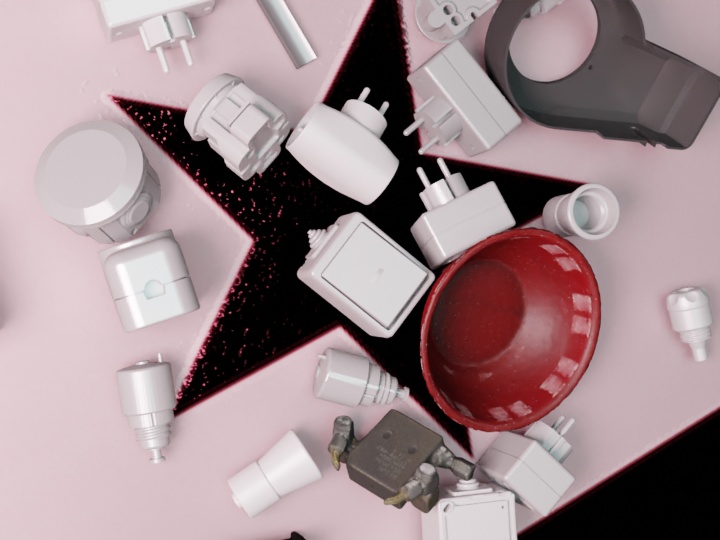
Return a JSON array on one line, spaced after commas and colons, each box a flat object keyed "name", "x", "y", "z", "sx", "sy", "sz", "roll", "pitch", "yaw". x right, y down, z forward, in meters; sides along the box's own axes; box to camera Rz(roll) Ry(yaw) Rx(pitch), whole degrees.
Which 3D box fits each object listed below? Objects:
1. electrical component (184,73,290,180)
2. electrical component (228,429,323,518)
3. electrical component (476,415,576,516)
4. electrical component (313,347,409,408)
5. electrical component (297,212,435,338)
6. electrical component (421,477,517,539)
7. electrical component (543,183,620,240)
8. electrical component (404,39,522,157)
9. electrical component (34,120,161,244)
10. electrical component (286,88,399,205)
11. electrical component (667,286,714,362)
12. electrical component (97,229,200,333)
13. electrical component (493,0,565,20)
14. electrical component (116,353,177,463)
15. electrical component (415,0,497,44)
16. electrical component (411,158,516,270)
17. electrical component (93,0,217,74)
[{"name": "electrical component", "x": -0.092, "y": -0.108, "z": 0.795, "sx": 0.057, "sy": 0.078, "sz": 0.058, "roll": 39, "pitch": 82, "yaw": 9}, {"name": "electrical component", "x": -0.066, "y": 0.156, "z": 0.810, "sx": 0.065, "sy": 0.044, "sz": 0.044, "roll": -33, "pitch": 97, "yaw": -8}, {"name": "electrical component", "x": 0.142, "y": 0.145, "z": 0.849, "sx": 0.047, "sy": 0.066, "sz": 0.076, "roll": 44, "pitch": 80, "yaw": -10}, {"name": "electrical component", "x": 0.000, "y": 0.086, "z": 0.827, "sx": 0.078, "sy": 0.040, "sz": 0.040, "roll": 16, "pitch": 85, "yaw": -13}, {"name": "electrical component", "x": 0.000, "y": 0.000, "z": 0.819, "sx": 0.096, "sy": 0.061, "sz": 0.061, "roll": 39, "pitch": 80, "yaw": -10}, {"name": "electrical component", "x": 0.083, "y": 0.203, "z": 0.835, "sx": 0.062, "sy": 0.061, "sz": 0.096, "roll": -3, "pitch": 90, "yaw": -14}, {"name": "electrical component", "x": 0.174, "y": -0.045, "z": 0.861, "sx": 0.044, "sy": 0.065, "sz": 0.044, "roll": 0, "pitch": 89, "yaw": -13}, {"name": "electrical component", "x": 0.068, "y": -0.122, "z": 0.845, "sx": 0.076, "sy": 0.047, "sz": 0.083, "roll": -41, "pitch": 98, "yaw": -12}, {"name": "electrical component", "x": -0.185, "y": -0.061, "z": 0.765, "sx": 0.080, "sy": 0.051, "sz": 0.080, "roll": -4, "pitch": 70, "yaw": 10}, {"name": "electrical component", "x": -0.005, "y": -0.104, "z": 0.829, "sx": 0.077, "sy": 0.043, "sz": 0.079, "roll": 35, "pitch": 72, "yaw": -15}, {"name": "electrical component", "x": 0.280, "y": 0.046, "z": 0.902, "sx": 0.035, "sy": 0.035, "sz": 0.061, "roll": -16, "pitch": 95, "yaw": -14}, {"name": "electrical component", "x": -0.151, "y": 0.007, "z": 0.763, "sx": 0.054, "sy": 0.095, "sz": 0.059, "roll": -19, "pitch": 93, "yaw": -13}, {"name": "electrical component", "x": 0.136, "y": -0.223, "z": 0.868, "sx": 0.062, "sy": 0.048, "sz": 0.048, "roll": -41, "pitch": 98, "yaw": -4}, {"name": "electrical component", "x": -0.154, "y": 0.102, "z": 0.788, "sx": 0.040, "sy": 0.040, "sz": 0.078, "roll": -9, "pitch": 91, "yaw": -14}, {"name": "electrical component", "x": 0.071, "y": -0.205, "z": 0.844, "sx": 0.066, "sy": 0.055, "sz": 0.048, "roll": -40, "pitch": 98, "yaw": -12}, {"name": "electrical component", "x": 0.072, "y": -0.051, "z": 0.846, "sx": 0.066, "sy": 0.047, "sz": 0.076, "roll": -26, "pitch": 84, "yaw": -13}, {"name": "electrical component", "x": -0.146, "y": -0.184, "z": 0.793, "sx": 0.083, "sy": 0.047, "sz": 0.075, "roll": -20, "pitch": 93, "yaw": -14}]
